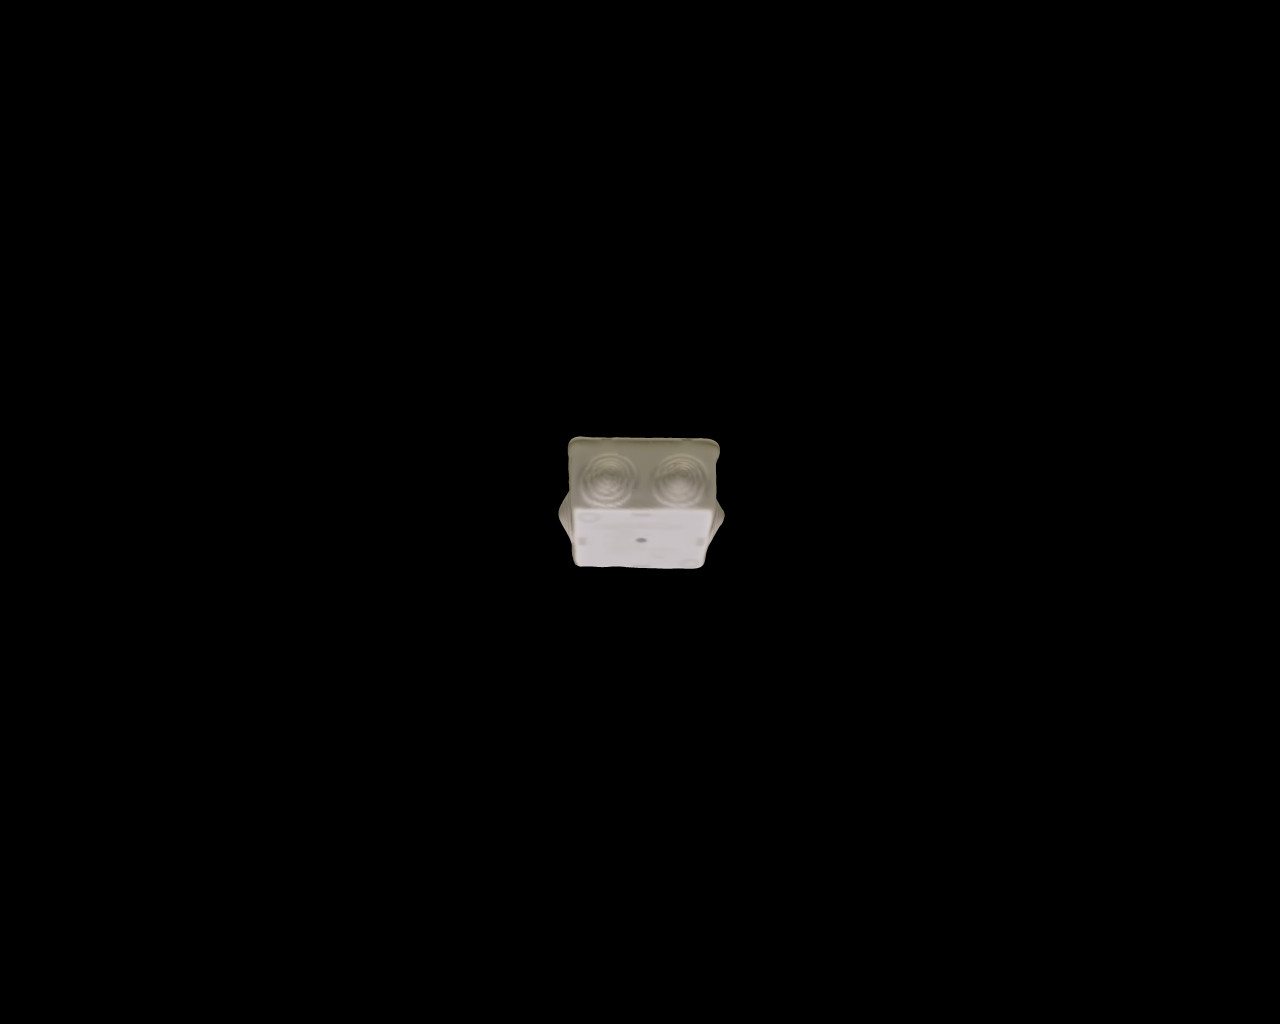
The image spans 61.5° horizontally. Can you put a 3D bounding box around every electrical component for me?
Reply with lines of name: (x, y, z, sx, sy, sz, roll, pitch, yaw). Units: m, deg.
electrical component: (0.001, -0.003, 0.650, 0.100, 0.048, 0.099, 1, -28, -2)
